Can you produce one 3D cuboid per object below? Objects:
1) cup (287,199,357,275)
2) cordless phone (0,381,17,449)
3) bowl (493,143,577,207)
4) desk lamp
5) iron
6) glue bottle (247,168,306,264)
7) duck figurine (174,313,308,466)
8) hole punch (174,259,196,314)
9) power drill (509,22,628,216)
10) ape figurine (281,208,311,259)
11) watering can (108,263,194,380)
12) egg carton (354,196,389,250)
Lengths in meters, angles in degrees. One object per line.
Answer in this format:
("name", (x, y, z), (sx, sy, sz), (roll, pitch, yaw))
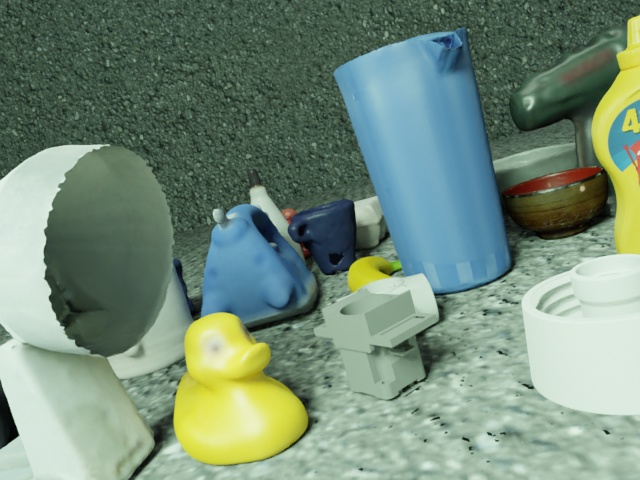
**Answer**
("cup", (0.007, 0.003, 0.790), (0.091, 0.095, 0.118), (-10, 11, 41))
("cordless phone", (-0.348, 0.108, 0.480), (0.148, 0.185, 0.094), (-21, 9, -28))
("bowl", (0.313, -0.090, 0.867), (0.167, 0.075, 0.167), (-16, 8, 3))
("desk lamp", (-0.180, 0.060, 0.357), (0.202, 0.213, 0.118), (-14, 9, 18))
("iron", (-0.074, 0.017, 0.696), (0.118, 0.141, 0.258), (-16, 8, 7))
("glue bottle", (-0.077, -0.022, 0.850), (0.078, 0.173, 0.037), (-11, 10, 33))
("duck figurine", (-0.063, 0.089, 0.374), (0.104, 0.086, 0.078), (-9, 11, 45))
("hole punch", (-0.245, 0.077, 0.814), (0.109, 0.091, 0.101), (-20, 9, -24))
("power drill", (0.349, -0.143, 0.674), (0.229, 0.208, 0.075), (-16, 8, 2))
("ape figurine", (-0.047, -0.009, 0.994), (0.078, 0.092, 0.076), (-17, 8, 2))
("watering can", (-0.208, 0.040, 0.624), (0.101, 0.194, 0.172), (-19, 9, -18))
("egg carton", (0.063, -0.026, 0.965), (0.107, 0.069, 0.150), (-14, 8, 19))
